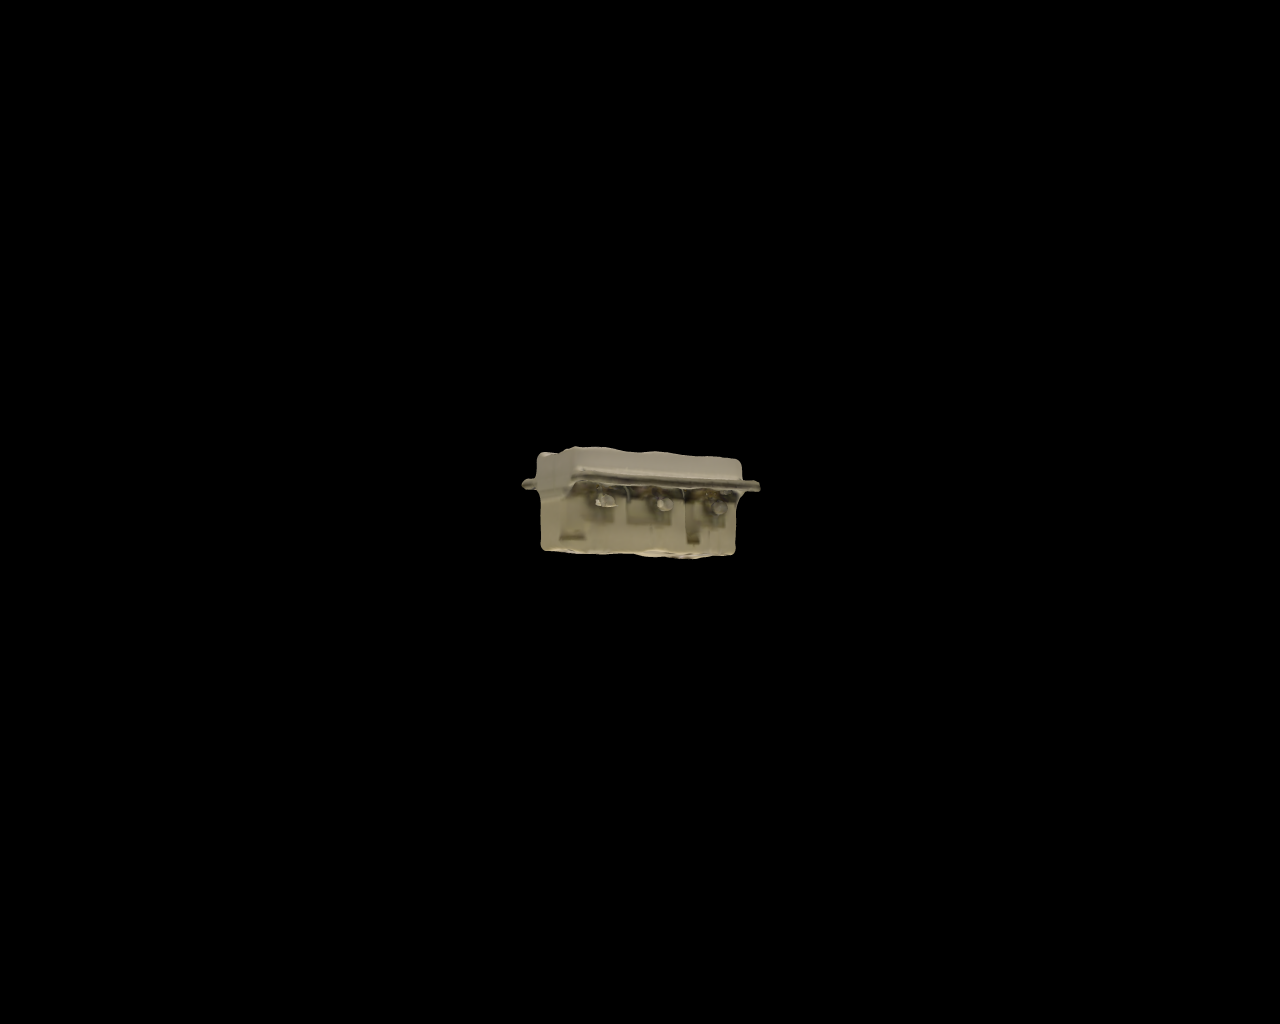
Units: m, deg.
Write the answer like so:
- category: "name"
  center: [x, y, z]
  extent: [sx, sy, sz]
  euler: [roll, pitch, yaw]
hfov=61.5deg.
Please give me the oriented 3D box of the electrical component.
- category: "electrical component"
  center: [0.001, -0.003, 0.650]
  extent: [0.121, 0.063, 0.078]
  euler: [3, -6, -33]
